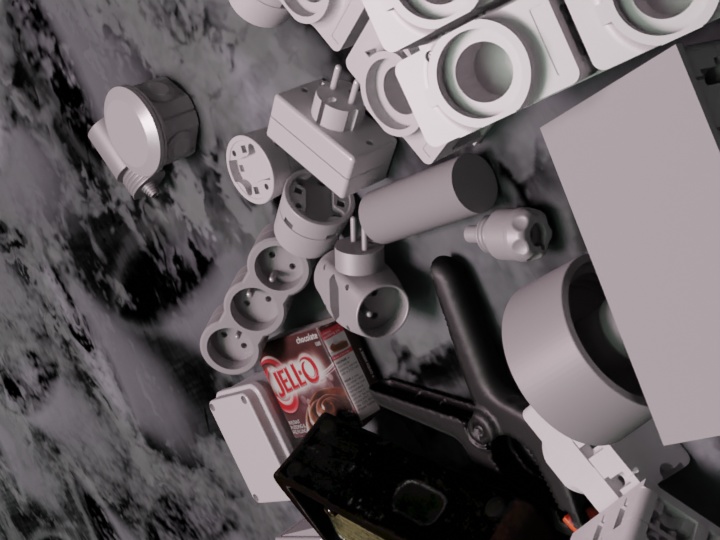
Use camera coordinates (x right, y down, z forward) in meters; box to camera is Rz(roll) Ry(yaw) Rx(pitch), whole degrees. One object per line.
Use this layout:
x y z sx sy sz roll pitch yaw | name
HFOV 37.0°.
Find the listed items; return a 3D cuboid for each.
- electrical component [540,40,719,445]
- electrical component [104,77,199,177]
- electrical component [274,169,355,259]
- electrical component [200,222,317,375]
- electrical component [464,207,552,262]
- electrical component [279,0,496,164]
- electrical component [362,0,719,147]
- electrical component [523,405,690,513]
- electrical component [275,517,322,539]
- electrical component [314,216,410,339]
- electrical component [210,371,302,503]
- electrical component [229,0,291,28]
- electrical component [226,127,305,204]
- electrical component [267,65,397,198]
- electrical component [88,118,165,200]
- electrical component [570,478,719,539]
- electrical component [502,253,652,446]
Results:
0.181 -0.013 0.560 0.105 0.060 0.186 -29 79 57 | electrical component
-0.182 -0.126 0.936 0.080 0.051 0.080 27 130 36 | electrical component
-0.037 -0.042 0.821 0.055 0.055 0.047 48 144 17 | electrical component
-0.081 0.016 0.896 0.052 0.073 0.138 30 115 -7 | electrical component
0.093 -0.023 0.700 0.061 0.035 0.035 3 114 51 | electrical component
0.022 -0.171 0.669 0.186 0.060 0.105 52 141 12 | electrical component
0.099 -0.147 0.541 0.186 0.060 0.105 -23 95 29 | electrical component
0.156 0.109 0.696 0.089 0.050 0.055 52 140 12 | electrical component
-0.031 0.250 0.985 0.096 0.062 0.061 -18 98 52 | electrical component
0.000 0.000 0.796 0.077 0.043 0.079 -140 43 -56 | electrical component
-0.079 0.151 0.983 0.078 0.057 0.113 -20 97 52 | electrical component
-0.062 -0.203 0.752 0.055 0.055 0.047 57 146 6 | electrical component
-0.068 -0.085 0.835 0.055 0.047 0.055 27 130 36 | electrical component
-0.017 -0.109 0.762 0.083 0.047 0.075 41 137 24 | electrical component
-0.210 -0.101 0.988 0.081 0.043 0.043 55 142 9 | electrical component
0.204 0.209 0.653 0.150 0.061 0.089 34 138 1 | electrical component
0.144 0.041 0.627 0.108 0.108 0.060 56 136 8 | electrical component
